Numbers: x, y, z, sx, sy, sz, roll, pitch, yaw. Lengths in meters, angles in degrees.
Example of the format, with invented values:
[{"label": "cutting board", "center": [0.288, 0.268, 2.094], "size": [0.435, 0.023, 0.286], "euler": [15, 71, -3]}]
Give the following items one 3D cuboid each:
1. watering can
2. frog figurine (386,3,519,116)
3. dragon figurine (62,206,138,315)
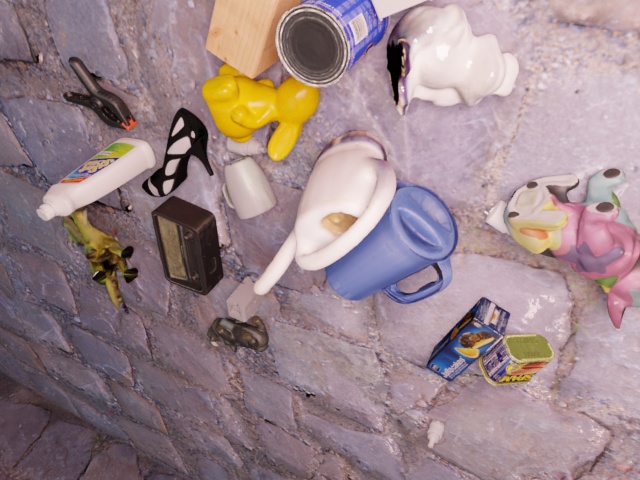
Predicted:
[{"label": "watering can", "center": [0.003, -0.042, 0.833], "size": [0.103, 0.230, 0.342], "euler": [33, 141, -22]}, {"label": "frog figurine", "center": [0.170, -0.234, 0.660], "size": [0.159, 0.125, 0.134], "euler": [-11, 130, -3]}, {"label": "dragon figurine", "center": [-0.631, 0.026, 1.437], "size": [0.245, 0.124, 0.400], "euler": [38, 139, 26]}]
